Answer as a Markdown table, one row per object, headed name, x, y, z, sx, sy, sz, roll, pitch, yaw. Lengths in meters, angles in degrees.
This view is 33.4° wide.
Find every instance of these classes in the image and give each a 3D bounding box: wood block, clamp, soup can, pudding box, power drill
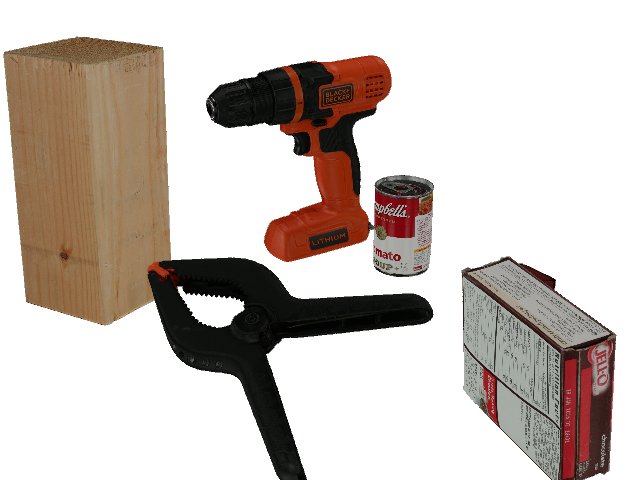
| name | x | y | z | sx | sy | sz | roll | pitch | yaw |
| --- | --- | --- | --- | --- | --- | --- | --- | --- | --- |
| wood block | -0.182 | -0.050 | 0.853 | 0.091 | 0.206 | 0.090 | 13 | 23 | 28 |
| clamp | -0.035 | 0.061 | 0.768 | 0.210 | 0.164 | 0.036 | 33 | -26 | 30 |
| soup can | 0.095 | -0.017 | 1.240 | 0.068 | 0.102 | 0.068 | 0 | 24 | 0 |
| pudding box | 0.123 | 0.072 | 0.618 | 0.039 | 0.090 | 0.114 | -13 | 26 | -20 |
| power drill | -0.018 | -0.076 | 1.013 | 0.184 | 0.188 | 0.057 | -14 | 32 | -23 |

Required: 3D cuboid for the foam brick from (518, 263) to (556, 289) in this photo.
| name | x | y | z | sx | sy | sz | roll | pitch | yaw |
| --- | --- | --- | --- | --- | --- | --- | --- | --- | --- |
| foam brick | 0.180 | 0.067 | 0.995 | 0.051 | 0.078 | 0.053 | -7 | 19 | -26 |
